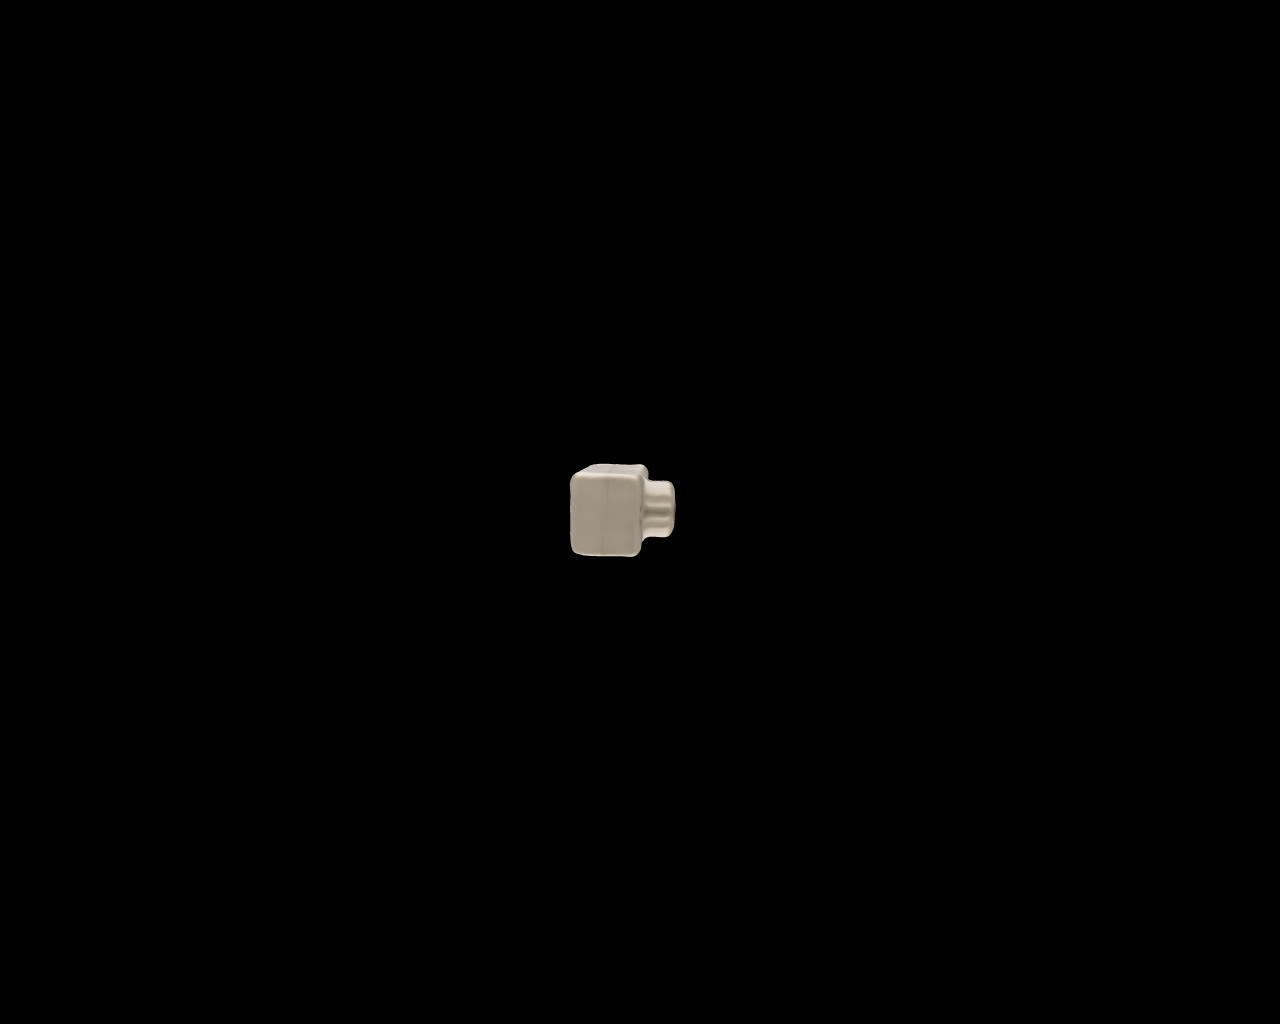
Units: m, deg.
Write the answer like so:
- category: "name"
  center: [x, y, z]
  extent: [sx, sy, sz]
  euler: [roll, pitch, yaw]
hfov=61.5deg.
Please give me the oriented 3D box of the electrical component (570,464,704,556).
- category: "electrical component"
  center: [0.001, -0.003, 0.650]
  extent: [0.076, 0.047, 0.083]
  euler: [0, 7, 4]
